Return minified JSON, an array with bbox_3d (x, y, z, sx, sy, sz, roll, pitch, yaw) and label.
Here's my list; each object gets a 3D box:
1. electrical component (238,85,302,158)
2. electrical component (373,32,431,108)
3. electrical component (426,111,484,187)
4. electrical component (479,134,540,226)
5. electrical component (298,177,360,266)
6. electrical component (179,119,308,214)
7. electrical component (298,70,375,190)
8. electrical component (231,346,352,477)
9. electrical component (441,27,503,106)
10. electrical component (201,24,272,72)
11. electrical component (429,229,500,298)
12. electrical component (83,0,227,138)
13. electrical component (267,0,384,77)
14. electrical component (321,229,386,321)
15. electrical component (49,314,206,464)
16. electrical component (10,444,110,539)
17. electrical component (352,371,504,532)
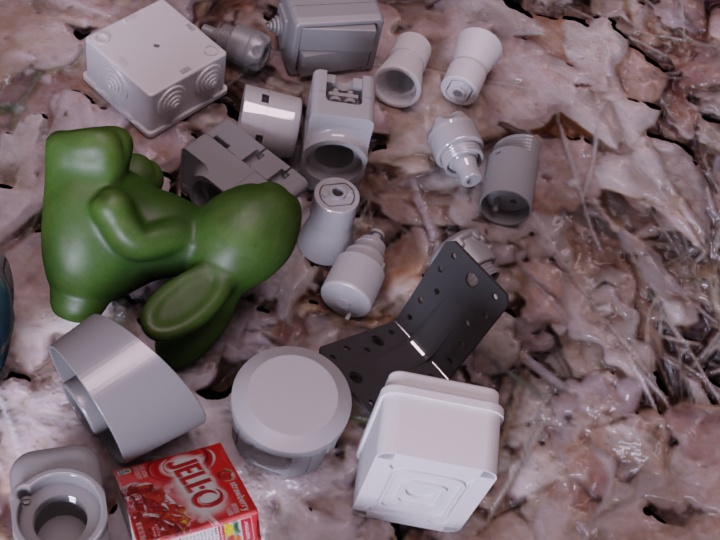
[{"bbox_3d":[-0.075,-0.120,0.877,0.047,0.055,0.055,9,53,-10],"label":"electrical component"},{"bbox_3d":[0.040,-0.180,0.954,0.044,0.044,0.065,19,49,2],"label":"electrical component"},{"bbox_3d":[0.084,-0.098,0.902,0.043,0.043,0.062,-9,58,-18],"label":"electrical component"},{"bbox_3d":[0.126,-0.081,0.898,0.043,0.043,0.081,16,53,-1],"label":"electrical component"},{"bbox_3d":[-0.022,-0.039,0.822,0.044,0.065,0.044,6,54,-8],"label":"electrical component"},{"bbox_3d":[-0.094,-0.064,0.834,0.089,0.050,0.056,38,56,15],"label":"electrical component"},{"bbox_3d":[-0.020,-0.105,0.855,0.050,0.089,0.055,7,54,-7],"label":"electrical component"},{"bbox_3d":[-0.048,0.096,0.729,0.080,0.051,0.080,6,54,-8],"label":"electrical component"},{"bbox_3d":[0.098,-0.180,0.966,0.044,0.044,0.065,22,58,4],"label":"electrical component"},{"bbox_3d":[-0.110,-0.198,0.938,0.061,0.035,0.035,23,53,7],"label":"electrical component"},{"bbox_3d":[0.087,0.003,0.830,0.048,0.048,0.062,-26,71,-27],"label":"electrical component"},{"bbox_3d":[-0.170,-0.170,0.896,0.100,0.048,0.100,41,57,18],"label":"electrical component"},{"bbox_3d":[-0.033,-0.210,0.945,0.096,0.061,0.061,-7,57,-17],"label":"electrical component"},{"bbox_3d":[0.000,0.000,0.815,0.040,0.040,0.078,23,53,5],"label":"electrical component"},{"bbox_3d":[-0.154,0.075,0.695,0.064,0.099,0.099,-32,67,-22],"label":"electrical component"},{"bbox_3d":[-0.181,0.158,0.651,0.054,0.059,0.095,-6,56,-16],"label":"electrical component"},{"bbox_3d":[0.042,0.119,0.694,0.078,0.113,0.057,11,56,-4],"label":"electrical component"}]
